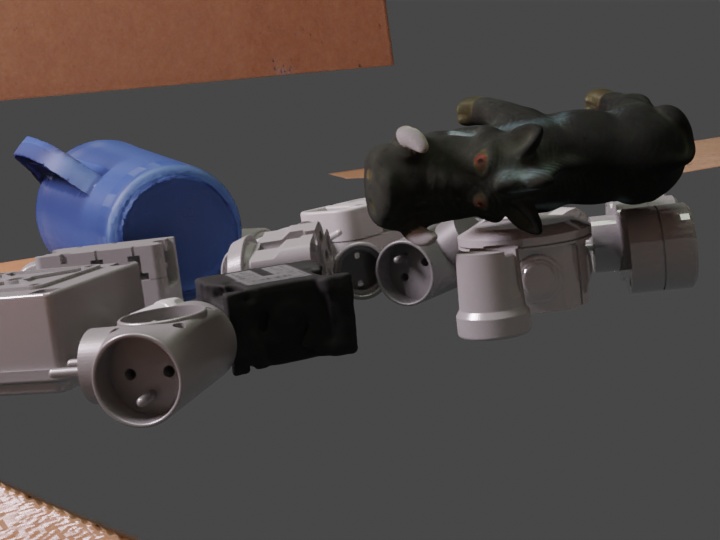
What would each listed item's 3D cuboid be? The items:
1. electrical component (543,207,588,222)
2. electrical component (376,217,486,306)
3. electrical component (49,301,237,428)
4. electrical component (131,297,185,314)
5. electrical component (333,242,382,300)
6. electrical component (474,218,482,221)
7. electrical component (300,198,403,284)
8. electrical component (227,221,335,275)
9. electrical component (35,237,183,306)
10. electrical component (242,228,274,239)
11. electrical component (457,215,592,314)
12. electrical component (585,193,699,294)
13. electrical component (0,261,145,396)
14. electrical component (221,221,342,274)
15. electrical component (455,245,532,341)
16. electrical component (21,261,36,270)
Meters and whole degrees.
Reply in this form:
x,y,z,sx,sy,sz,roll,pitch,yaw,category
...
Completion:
x,y,z,sx,sy,sz,roll,pitch,yaw,category
0.140,-0.027,0.811,0.043,0.043,0.081,-10,8,-22,electrical component
0.060,-0.014,0.716,0.079,0.044,0.077,-38,-10,32,electrical component
-0.108,0.044,0.513,0.079,0.044,0.077,-5,8,13,electrical component
-0.120,0.040,0.593,0.061,0.035,0.035,-24,17,-36,electrical component
0.000,0.000,0.757,0.040,0.040,0.046,-7,2,-3,electrical component
0.087,-0.019,0.811,0.040,0.040,0.078,-12,11,-35,electrical component
0.001,-0.023,0.841,0.054,0.059,0.095,-2,10,36,electrical component
-0.051,0.003,0.699,0.057,0.058,0.078,-8,25,11,electrical component
-0.176,0.011,0.763,0.089,0.055,0.050,-6,8,5,electrical component
-0.084,-0.017,0.937,0.078,0.040,0.040,0,10,39,electrical component
0.101,-0.004,0.653,0.080,0.051,0.080,-7,8,1,electrical component
0.167,-0.018,0.692,0.074,0.052,0.138,-6,8,8,electrical component
-0.194,0.033,0.622,0.109,0.056,0.109,-5,8,15,electrical component
-0.046,-0.010,0.767,0.079,0.043,0.077,-27,-3,37,electrical component
0.071,0.012,0.583,0.040,0.046,0.040,-7,8,1,electrical component
-0.263,0.012,0.886,0.040,0.040,0.078,-9,8,-13,electrical component
